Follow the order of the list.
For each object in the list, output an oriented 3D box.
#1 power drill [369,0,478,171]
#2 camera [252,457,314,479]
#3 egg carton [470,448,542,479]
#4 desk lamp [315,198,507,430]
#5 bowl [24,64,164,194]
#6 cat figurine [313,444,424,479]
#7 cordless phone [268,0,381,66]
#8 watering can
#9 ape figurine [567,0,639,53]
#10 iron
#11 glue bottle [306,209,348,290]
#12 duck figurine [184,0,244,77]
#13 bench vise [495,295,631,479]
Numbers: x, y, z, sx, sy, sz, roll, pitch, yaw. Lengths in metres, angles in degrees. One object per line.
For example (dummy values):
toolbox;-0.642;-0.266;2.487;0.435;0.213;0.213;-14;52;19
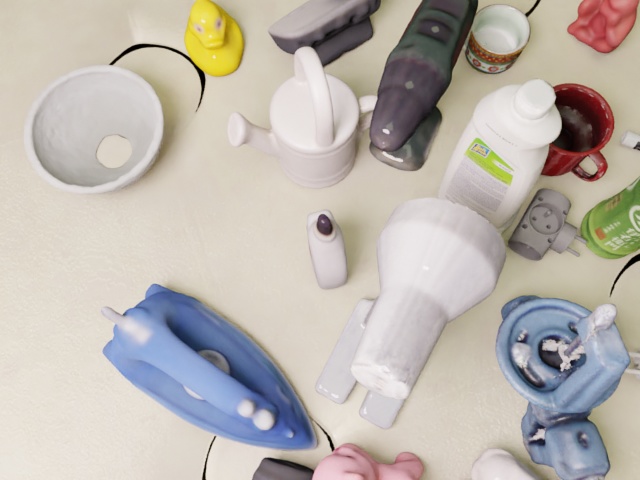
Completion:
power drill;0.106;-0.161;0.640;0.075;0.208;0.230;22;76;7
camera;-0.033;0.299;0.571;0.143;0.101;0.137;14;75;5
egg carton;0.205;0.295;0.584;0.150;0.069;0.107;38;78;10
desk lamp;0.084;0.082;0.571;0.118;0.213;0.203;26;77;8
bowl;-0.265;-0.125;0.705;0.167;0.075;0.167;0;74;1
cat figurine;0.046;0.246;0.576;0.127;0.118;0.067;6;75;3
cordless phone;0.005;-0.306;0.694;0.148;0.185;0.094;-38;77;-9
watering can;-0.013;-0.134;0.642;0.173;0.194;0.101;-35;77;-8
ape figurine;0.372;-0.287;0.731;0.076;0.092;0.078;-5;74;0
iron;-0.112;0.143;0.594;0.258;0.141;0.119;31;77;9
glue bottle;0.006;0.002;0.615;0.037;0.173;0.078;-16;75;-3
duck figurine;-0.143;-0.276;0.740;0.077;0.086;0.104;-17;75;-3
bench vise;0.255;0.140;0.549;0.121;0.220;0.207;-27;76;-6
